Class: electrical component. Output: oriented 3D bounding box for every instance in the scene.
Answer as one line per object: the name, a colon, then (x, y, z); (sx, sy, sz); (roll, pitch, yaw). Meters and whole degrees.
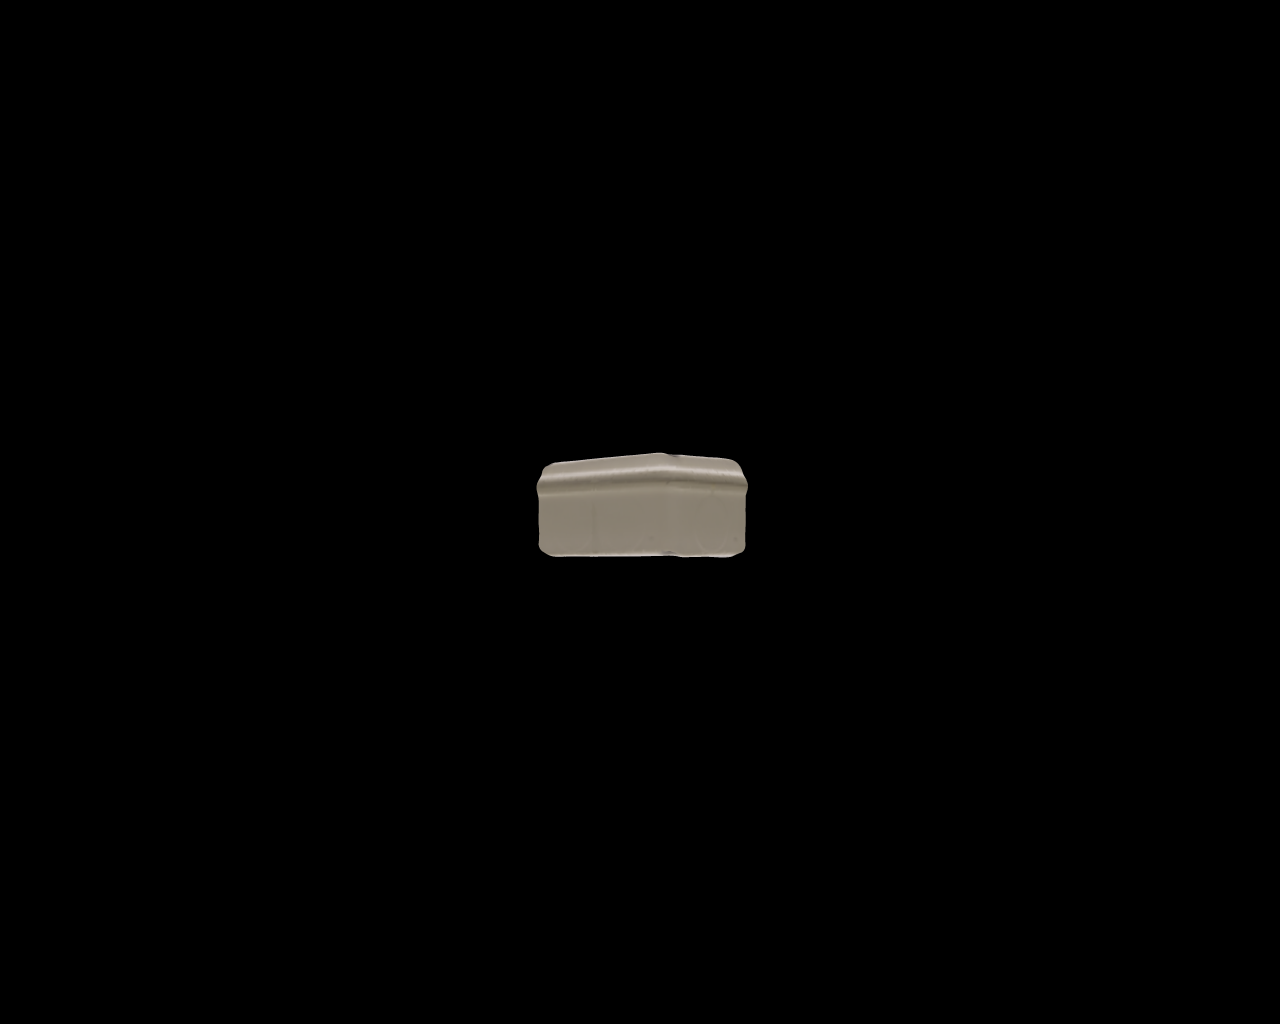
electrical component: (0.001, -0.003, 0.650); (0.113, 0.057, 0.078); (-2, -3, 40)
